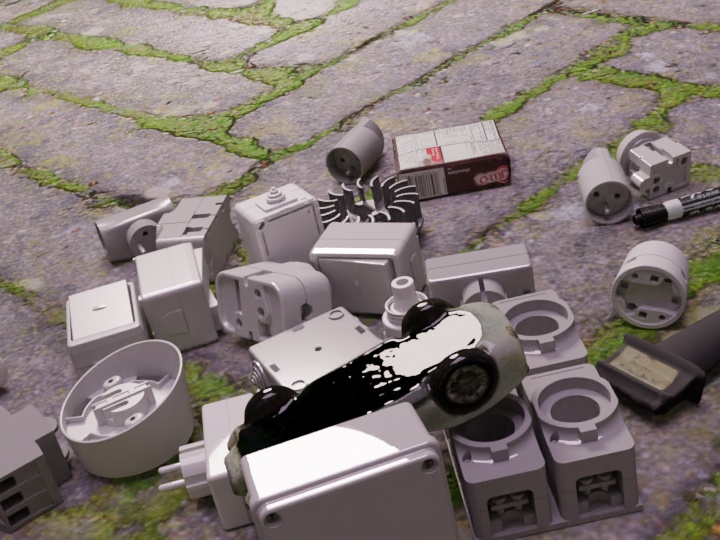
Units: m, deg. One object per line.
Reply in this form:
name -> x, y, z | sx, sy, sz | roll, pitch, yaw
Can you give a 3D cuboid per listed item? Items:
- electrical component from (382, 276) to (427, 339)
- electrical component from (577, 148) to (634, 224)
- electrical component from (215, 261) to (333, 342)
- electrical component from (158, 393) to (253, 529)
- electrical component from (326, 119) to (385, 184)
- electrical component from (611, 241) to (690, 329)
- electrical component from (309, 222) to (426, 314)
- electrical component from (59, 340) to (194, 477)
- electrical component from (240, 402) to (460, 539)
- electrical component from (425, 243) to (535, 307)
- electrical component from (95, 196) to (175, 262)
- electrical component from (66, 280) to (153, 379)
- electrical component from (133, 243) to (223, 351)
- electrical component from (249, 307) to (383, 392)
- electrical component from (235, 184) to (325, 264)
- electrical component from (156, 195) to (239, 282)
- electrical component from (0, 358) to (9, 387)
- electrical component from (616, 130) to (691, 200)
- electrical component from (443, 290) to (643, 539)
electrical component -> 0.038, 0.035, 0.839 | 0.048, 0.062, 0.048 | -9, 30, 5
electrical component -> 0.222, -0.080, 0.984 | 0.043, 0.043, 0.081 | -8, 30, 7
electrical component -> -0.068, 0.026, 0.886 | 0.059, 0.053, 0.095 | -14, 16, -39
electrical component -> -0.101, 0.134, 0.738 | 0.076, 0.047, 0.083 | -14, 30, -3
electrical component -> 0.000, -0.130, 1.151 | 0.043, 0.043, 0.081 | 5, 34, 27
electrical component -> 0.224, 0.010, 0.823 | 0.055, 0.055, 0.047 | 2, 29, 23
electrical component -> 0.000, 0.000, 0.913 | 0.096, 0.061, 0.061 | 1, 33, 22
electrical component -> -0.172, 0.104, 0.799 | 0.099, 0.064, 0.099 | -9, 30, 5
electrical component -> -0.003, 0.146, 0.621 | 0.109, 0.108, 0.056 | -17, 28, -9
electrical component -> 0.098, 0.023, 0.853 | 0.083, 0.047, 0.075 | -9, 30, 5
electrical component -> -0.216, -0.035, 1.071 | 0.077, 0.043, 0.079 | -22, 32, -16
electrical component -> -0.208, 0.057, 0.894 | 0.062, 0.061, 0.096 | -17, 30, -7
electrical component -> -0.158, 0.020, 0.937 | 0.061, 0.061, 0.096 | -16, 30, -7
electrical component -> -0.027, 0.077, 0.805 | 0.100, 0.048, 0.100 | -24, 32, -19
electrical component -> -0.070, -0.033, 0.960 | 0.062, 0.096, 0.061 | -23, 29, -19
electrical component -> -0.159, -0.029, 1.033 | 0.056, 0.050, 0.089 | -4, 31, 13
electrical component -> -0.328, 0.094, 0.893 | 0.045, 0.045, 0.055 | 6, 35, 29
electrical component -> 0.272, -0.100, 1.000 | 0.066, 0.048, 0.055 | -21, 38, -14
electrical component -> 0.107, 0.088, 0.726 | 0.105, 0.060, 0.186 | -12, 30, 0
